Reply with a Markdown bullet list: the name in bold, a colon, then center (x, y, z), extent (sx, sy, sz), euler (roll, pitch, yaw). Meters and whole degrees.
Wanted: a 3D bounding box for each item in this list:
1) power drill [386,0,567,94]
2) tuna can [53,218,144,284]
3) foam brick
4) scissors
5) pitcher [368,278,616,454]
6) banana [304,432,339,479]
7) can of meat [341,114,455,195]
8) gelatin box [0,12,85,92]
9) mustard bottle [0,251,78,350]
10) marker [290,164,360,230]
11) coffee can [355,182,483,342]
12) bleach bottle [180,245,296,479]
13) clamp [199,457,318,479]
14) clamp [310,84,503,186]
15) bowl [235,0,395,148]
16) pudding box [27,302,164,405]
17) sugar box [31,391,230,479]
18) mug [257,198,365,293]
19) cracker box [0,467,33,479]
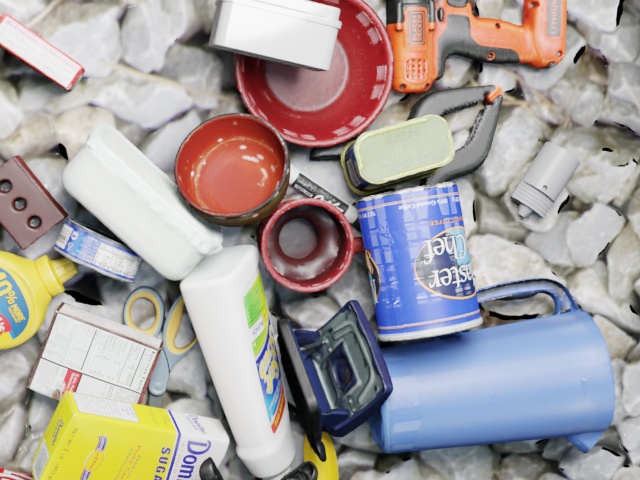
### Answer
- **power drill**: center (0.158, -0.245, 1.102), extent (0.187, 0.057, 0.184), euler (-2, 100, -8)
- **tuna can**: center (-0.214, 0.010, 1.041), extent (0.086, 0.086, 0.034), euler (25, 89, -13)
- **foam brick**: center (-0.291, -0.037, 1.038), extent (0.053, 0.051, 0.078), euler (-39, 102, -5)
- **scissors**: center (-0.182, 0.135, 1.097), extent (0.096, 0.016, 0.202), euler (27, 91, -11)
- **pitcher**: center (0.171, 0.142, 1.116), extent (0.242, 0.149, 0.145), euler (-7, 131, -7)
- **banana**: center (-0.008, 0.288, 1.126), extent (0.037, 0.069, 0.198), euler (11, 88, 28)
- **can of meat**: center (0.077, -0.084, 1.049), extent (0.102, 0.084, 0.057), euler (-17, 90, -5)
- **gelatin box**: center (-0.269, -0.177, 1.016), extent (0.089, 0.073, 0.030), euler (34, 89, -13)
- **mustard bottle**: center (-0.327, 0.065, 1.039), extent (0.191, 0.058, 0.096), euler (-26, 99, -8)
- **marker**: center (0.011, -0.041, 1.113), extent (0.121, 0.020, 0.020), euler (33, 89, -12)
- **coffee can**: center (0.096, 0.021, 1.039), extent (0.102, 0.103, 0.140), euler (-10, 90, -10)
- **bleach bottle**: center (-0.071, 0.138, 1.087), extent (0.068, 0.102, 0.251), euler (-9, 109, 17)
- **clamp**: center (-0.087, 0.276, 1.079), extent (0.120, 0.039, 0.172), euler (18, 120, -20)
- **clamp**: center (0.104, -0.096, 1.114), extent (0.164, 0.036, 0.210), euler (42, 82, -4)
- **bowl**: center (-0.009, -0.174, 1.076), extent (0.162, 0.055, 0.162), euler (-1, 96, -11)
- **pudding box**: center (-0.224, 0.125, 1.066), extent (0.113, 0.039, 0.090), euler (22, 98, -7)
- **sugar box**: center (-0.184, 0.210, 1.049), extent (0.176, 0.048, 0.093), euler (18, 110, -32)
- **mug**: center (-0.007, 0.001, 1.082), extent (0.117, 0.081, 0.093), euler (-1, 96, -11)
- **cracker box**: center (-0.225, 0.290, 1.030), extent (0.213, 0.164, 0.072), euler (16, 91, -13)
